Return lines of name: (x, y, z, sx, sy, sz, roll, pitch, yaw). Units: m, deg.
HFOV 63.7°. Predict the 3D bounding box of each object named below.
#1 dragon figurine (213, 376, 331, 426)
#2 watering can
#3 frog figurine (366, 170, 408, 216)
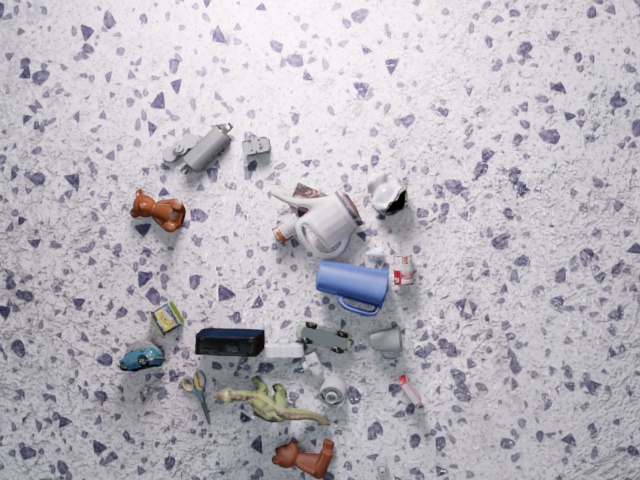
dragon figurine: (-0.158, 0.578, 1.743, 0.411, 0.242, 0.122, 18, 90, 5)
watering can: (0.005, -0.087, 1.738, 0.224, 0.105, 0.342, -38, 117, -1)
frog figurine: (0.219, -0.164, 1.775, 0.162, 0.122, 0.136, 39, 106, 37)
